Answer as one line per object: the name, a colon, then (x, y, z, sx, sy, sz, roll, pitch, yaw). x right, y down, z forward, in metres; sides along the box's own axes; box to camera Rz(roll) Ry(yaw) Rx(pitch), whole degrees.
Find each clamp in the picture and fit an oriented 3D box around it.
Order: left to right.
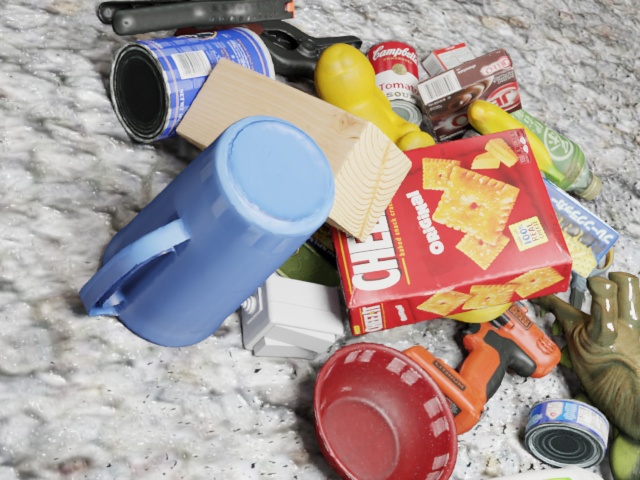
clamp: (-0.132, -0.242, 1.126, 0.209, 0.036, 0.165, -10, 19, -21)
clamp: (-0.015, -0.213, 1.271, 0.171, 0.039, 0.120, 6, 46, -25)

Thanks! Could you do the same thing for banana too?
banana: (0.222, -0.127, 1.256, 0.197, 0.037, 0.070, 26, 8, -43)

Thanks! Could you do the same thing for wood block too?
wood block: (-0.028, -0.090, 1.021, 0.206, 0.091, 0.090, 29, -4, 38)

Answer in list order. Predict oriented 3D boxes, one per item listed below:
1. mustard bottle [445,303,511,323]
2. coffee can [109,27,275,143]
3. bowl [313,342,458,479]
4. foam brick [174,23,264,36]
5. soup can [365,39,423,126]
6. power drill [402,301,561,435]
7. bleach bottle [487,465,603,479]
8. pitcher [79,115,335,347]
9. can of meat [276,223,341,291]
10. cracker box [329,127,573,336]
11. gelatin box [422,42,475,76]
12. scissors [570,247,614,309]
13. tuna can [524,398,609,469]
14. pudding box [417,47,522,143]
mustard bottle: (0.146, 0.039, 1.111, 0.191, 0.058, 0.096, 1, 61, -12)
coffee can: (-0.132, -0.163, 1.112, 0.140, 0.103, 0.103, -18, 70, -41)
bowl: (0.052, 0.182, 1.022, 0.162, 0.055, 0.162, 18, 51, -23)
foam brick: (-0.114, -0.236, 1.212, 0.078, 0.051, 0.053, 37, 45, -6)
soup can: (0.089, -0.185, 1.303, 0.068, 0.069, 0.102, 17, 52, -24)
power drill: (0.153, 0.107, 1.143, 0.184, 0.057, 0.187, 43, 46, 11)
bleach bottle: (0.216, 0.282, 1.060, 0.250, 0.068, 0.102, 1, 61, -37)
pitcher: (-0.097, -0.003, 0.923, 0.145, 0.243, 0.149, 28, 54, -17)
can of meat: (-0.007, 0.001, 1.111, 0.102, 0.058, 0.083, 41, 43, -4)
cracker box: (0.118, -0.012, 1.039, 0.213, 0.072, 0.164, -11, 59, 0)
gelatin box: (0.187, -0.215, 1.418, 0.073, 0.030, 0.089, -24, 76, -43)
scissors: (0.312, 0.039, 1.330, 0.096, 0.016, 0.201, 44, 45, 3)
tuna can: (0.260, 0.206, 1.126, 0.086, 0.086, 0.033, 32, 48, -11)
pudding box: (0.178, -0.170, 1.262, 0.090, 0.113, 0.039, 57, 15, -59)
